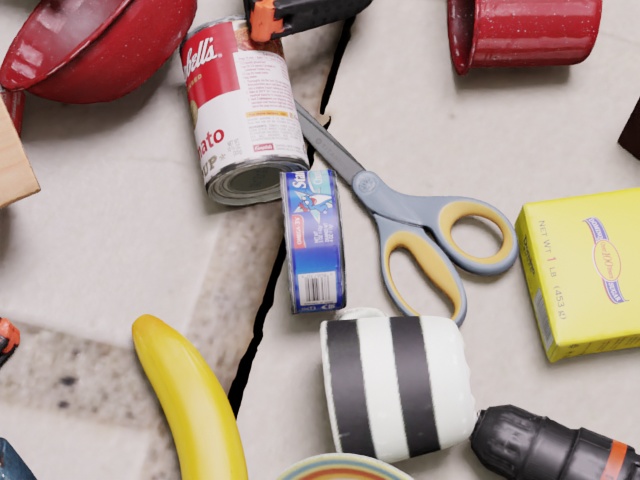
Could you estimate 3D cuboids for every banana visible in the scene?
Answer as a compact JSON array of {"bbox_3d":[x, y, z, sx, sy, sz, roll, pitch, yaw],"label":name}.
[{"bbox_3d":[-0.075,0.135,0.616,0.069,0.037,0.198,-4,70,1],"label":"banana"}]

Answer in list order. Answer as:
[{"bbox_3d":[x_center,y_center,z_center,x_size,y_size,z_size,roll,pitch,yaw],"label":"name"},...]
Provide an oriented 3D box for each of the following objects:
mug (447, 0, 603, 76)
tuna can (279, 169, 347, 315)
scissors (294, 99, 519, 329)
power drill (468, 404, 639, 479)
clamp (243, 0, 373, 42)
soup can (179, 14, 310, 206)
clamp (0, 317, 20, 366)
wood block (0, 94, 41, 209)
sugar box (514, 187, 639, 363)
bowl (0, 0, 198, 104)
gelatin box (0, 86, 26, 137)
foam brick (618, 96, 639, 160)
[{"bbox_3d":[0.129,-0.159,0.692,0.081,0.093,0.117,-2,35,-4],"label":"mug"},{"bbox_3d":[-0.004,0.001,0.635,0.033,0.086,0.086,-5,70,-1],"label":"tuna can"},{"bbox_3d":[0.051,-0.036,0.679,0.096,0.016,0.202,-26,69,0],"label":"scissors"},{"bbox_3d":[0.140,0.199,0.574,0.184,0.057,0.187,23,74,14],"label":"power drill"},{"bbox_3d":[0.018,-0.194,0.699,0.164,0.036,0.209,18,49,7],"label":"clamp"},{"bbox_3d":[-0.048,-0.081,0.675,0.068,0.068,0.102,-12,71,-2],"label":"soup can"},{"bbox_3d":[-0.267,0.088,0.642,0.171,0.039,0.120,-8,80,0],"label":"clamp"},{"bbox_3d":[-0.274,-0.027,0.590,0.205,0.090,0.091,-26,104,-21],"label":"wood block"},{"bbox_3d":[0.215,0.013,0.643,0.176,0.048,0.093,-10,70,0],"label":"sugar box"},{"bbox_3d":[-0.130,-0.140,0.681,0.162,0.055,0.162,-32,35,25],"label":"bowl"},{"bbox_3d":[-0.242,-0.068,0.699,0.089,0.030,0.073,0,71,3],"label":"gelatin box"},{"bbox_3d":[0.226,-0.076,0.657,0.051,0.078,0.053,-44,73,-11],"label":"foam brick"}]
